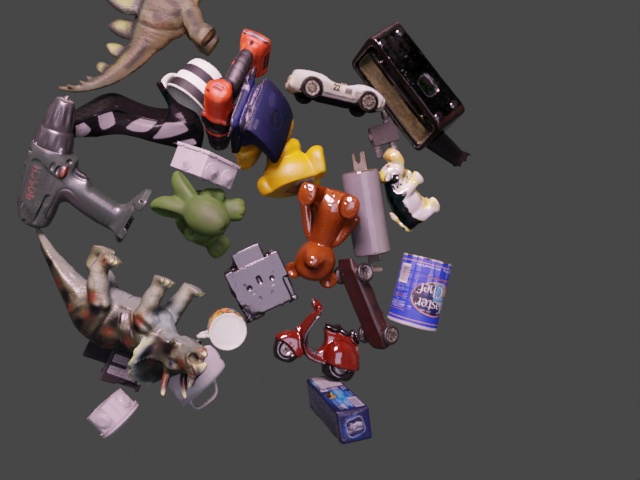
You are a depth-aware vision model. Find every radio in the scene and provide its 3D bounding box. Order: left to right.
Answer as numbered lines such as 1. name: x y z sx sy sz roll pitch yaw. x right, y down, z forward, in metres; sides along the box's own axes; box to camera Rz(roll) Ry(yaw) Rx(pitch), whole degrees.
1. radio: 0.170 -0.296 1.045 0.073 0.131 0.229 -39 92 -14

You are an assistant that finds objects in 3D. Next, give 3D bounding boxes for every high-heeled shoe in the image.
1. high-heeled shoe: -0.343 -0.194 0.980 0.249 0.086 0.145 -19 129 5

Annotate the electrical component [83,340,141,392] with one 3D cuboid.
1. electrical component: -0.372 0.220 0.985 0.119 0.048 0.075 29 84 -16

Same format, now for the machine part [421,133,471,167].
1. machine part: 0.253 -0.205 1.137 0.139 0.039 0.084 32 76 -12

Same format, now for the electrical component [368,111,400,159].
1. electrical component: 0.130 -0.218 1.111 0.063 0.021 0.094 -16 97 -13

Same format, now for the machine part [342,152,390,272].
1. machine part: 0.092 -0.055 1.080 0.079 0.079 0.243 -11 96 -14

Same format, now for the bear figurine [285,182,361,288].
1. bear figurine: -0.001 -0.003 1.021 0.120 0.132 0.195 21 96 7

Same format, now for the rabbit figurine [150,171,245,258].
1. rabbit figurine: -0.206 -0.053 0.953 0.159 0.170 0.121 36 82 -14

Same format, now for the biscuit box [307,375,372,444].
1. biscuit box: 0.032 0.313 1.013 0.059 0.203 0.062 -8 95 -16

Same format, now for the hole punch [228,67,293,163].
1. hole punch: -0.101 -0.206 0.927 0.092 0.115 0.142 18 71 4

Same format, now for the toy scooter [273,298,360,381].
1. toy scooter: 0.007 0.195 1.071 0.184 0.075 0.135 21 85 -10

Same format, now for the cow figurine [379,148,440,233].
1. cow figurine: 0.164 -0.101 1.103 0.098 0.068 0.167 -39 103 -4

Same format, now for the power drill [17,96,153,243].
1. power drill: -0.400 -0.100 0.923 0.207 0.086 0.232 27 105 -24

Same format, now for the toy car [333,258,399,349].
1. toy car: 0.094 0.126 1.081 0.053 0.089 0.202 -26 97 -33

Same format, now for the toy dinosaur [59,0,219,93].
1. toy dinosaur: -0.268 -0.418 0.962 0.198 0.105 0.471 32 75 -6

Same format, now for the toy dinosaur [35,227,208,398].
1. toy dinosaur: -0.349 0.128 0.931 0.405 0.131 0.192 21 83 12

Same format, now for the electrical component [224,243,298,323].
1. electrical component: -0.119 0.077 1.036 0.115 0.058 0.134 -27 96 -12

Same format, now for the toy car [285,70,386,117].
1. toy car: 0.032 -0.286 1.055 0.202 0.073 0.056 10 91 -15

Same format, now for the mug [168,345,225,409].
1. mug: -0.229 0.256 1.008 0.107 0.081 0.109 -34 97 -18

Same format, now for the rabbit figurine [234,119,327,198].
1. rabbit figurine: -0.081 -0.169 1.027 0.162 0.122 0.173 -13 82 -5
